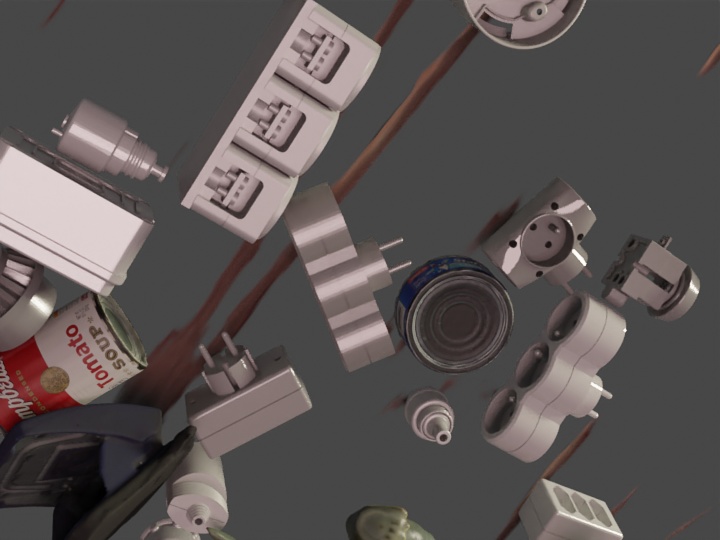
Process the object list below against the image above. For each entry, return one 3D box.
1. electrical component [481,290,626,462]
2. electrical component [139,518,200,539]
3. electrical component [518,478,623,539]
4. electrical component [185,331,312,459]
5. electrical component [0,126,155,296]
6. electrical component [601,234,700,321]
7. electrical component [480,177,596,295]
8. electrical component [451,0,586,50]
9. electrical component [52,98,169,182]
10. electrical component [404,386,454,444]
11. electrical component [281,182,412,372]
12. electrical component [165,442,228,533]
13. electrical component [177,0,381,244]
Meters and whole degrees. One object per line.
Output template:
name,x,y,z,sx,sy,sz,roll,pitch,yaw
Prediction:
electrical component,0.162,0.090,0.832,0.074,0.052,0.138,30,99,-18
electrical component,-0.142,0.219,0.806,0.048,0.062,0.048,-3,108,-10
electrical component,0.161,0.221,0.876,0.066,0.047,0.076,23,109,-17
electrical component,-0.090,0.080,0.781,0.083,0.047,0.075,-27,110,-2
electrical component,-0.198,-0.039,0.706,0.113,0.078,0.057,30,96,-19
electrical component,0.225,0.008,0.822,0.055,0.048,0.066,32,92,-14
electrical component,0.143,-0.015,0.800,0.077,0.044,0.079,-42,111,3
electrical component,0.106,-0.201,0.723,0.099,0.064,0.099,-3,107,-10
electrical component,-0.165,-0.082,0.718,0.078,0.040,0.040,28,100,-18
electrical component,0.055,0.113,0.813,0.035,0.061,0.035,-3,108,-10
electrical component,0.000,0.000,0.771,0.074,0.052,0.138,-22,111,-2
electrical component,-0.119,0.162,0.783,0.043,0.081,0.043,-3,108,-10
electrical component,-0.054,-0.100,0.709,0.062,0.089,0.150,31,99,-18
